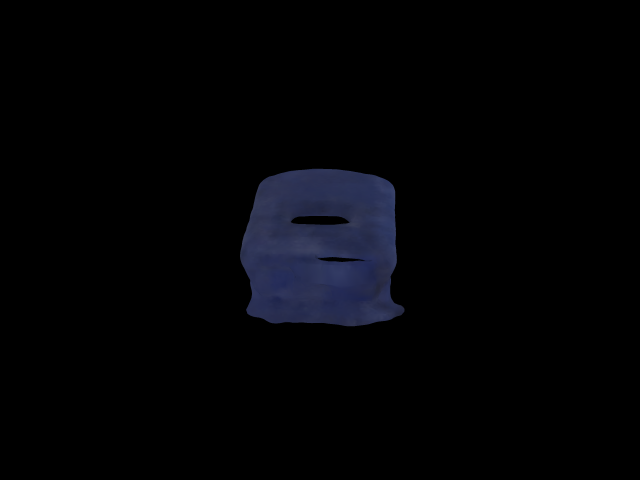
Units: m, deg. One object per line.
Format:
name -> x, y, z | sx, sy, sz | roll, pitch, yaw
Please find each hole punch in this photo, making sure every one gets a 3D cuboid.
hole punch -> 0.004, 0.001, 0.400 | 0.108, 0.091, 0.101 | 1, 15, 4
